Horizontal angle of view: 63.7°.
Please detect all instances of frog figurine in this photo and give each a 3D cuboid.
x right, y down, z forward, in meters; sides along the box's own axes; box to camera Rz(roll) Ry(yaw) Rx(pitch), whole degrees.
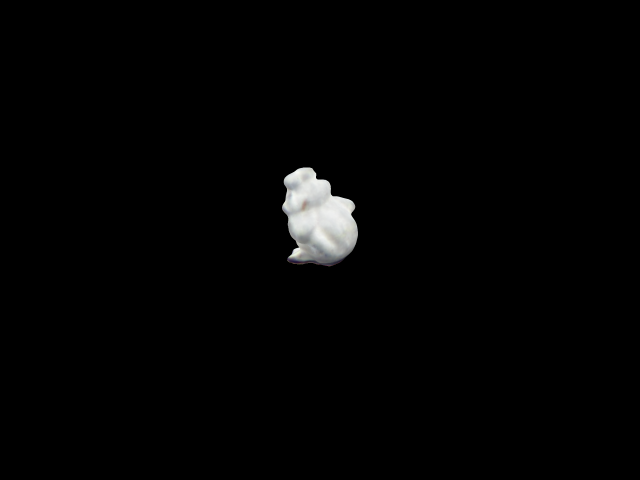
[{"bbox_3d":[0.003,-0.043,0.850,0.139,0.156,0.124,-22,34,-35],"label":"frog figurine"}]
